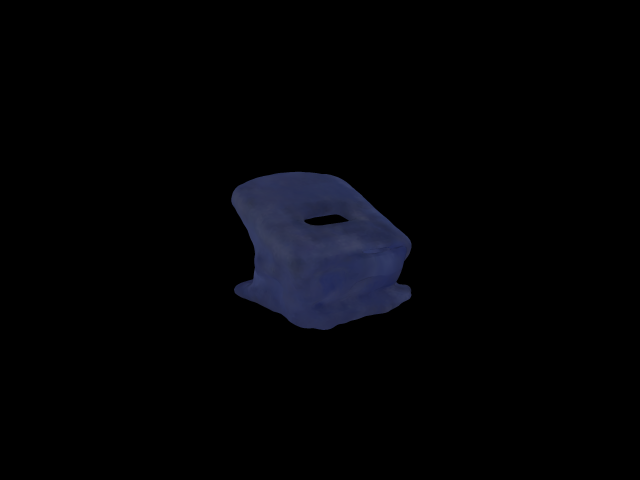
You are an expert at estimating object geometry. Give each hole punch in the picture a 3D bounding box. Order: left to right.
[{"bbox_3d":[0.004,0.001,0.400,0.109,0.091,0.100,-11,17,-38],"label":"hole punch"}]
